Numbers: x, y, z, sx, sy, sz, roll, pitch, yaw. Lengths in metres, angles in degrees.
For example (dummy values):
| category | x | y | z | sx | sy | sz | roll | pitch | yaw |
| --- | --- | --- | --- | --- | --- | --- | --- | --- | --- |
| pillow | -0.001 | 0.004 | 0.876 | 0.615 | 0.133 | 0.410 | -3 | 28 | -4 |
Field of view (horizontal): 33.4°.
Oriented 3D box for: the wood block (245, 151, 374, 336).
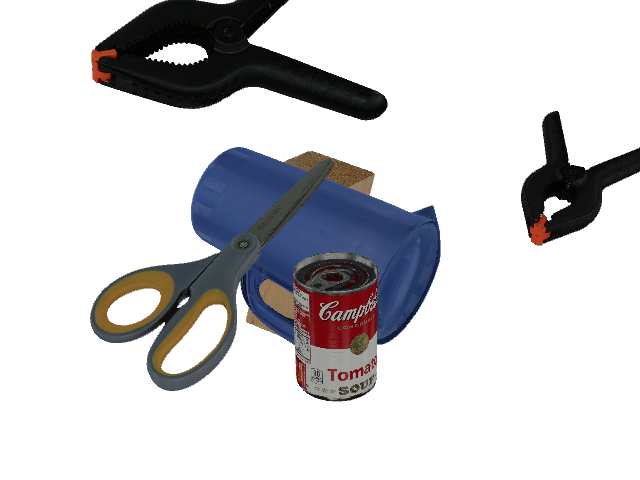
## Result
| category | x | y | z | sx | sy | sz | roll | pitch | yaw |
| --- | --- | --- | --- | --- | --- | --- | --- | --- | --- |
| wood block | -0.013 | 0.008 | 1.284 | 0.090 | 0.206 | 0.090 | 21 | 22 | 17 |

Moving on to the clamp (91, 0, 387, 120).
| category | x | y | z | sx | sy | sz | roll | pitch | yaw |
| --- | --- | --- | --- | --- | --- | --- | --- | --- | --- |
| clamp | -0.061 | -0.137 | 0.788 | 0.209 | 0.165 | 0.036 | -18 | -27 | -18 |

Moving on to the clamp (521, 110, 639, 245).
| category | x | y | z | sx | sy | sz | roll | pitch | yaw |
| --- | --- | --- | --- | --- | --- | --- | --- | --- | --- |
| clamp | 0.248 | -0.067 | 1.087 | 0.120 | 0.039 | 0.171 | 29 | 55 | 31 |

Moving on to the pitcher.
| category | x | y | z | sx | sy | sz | roll | pitch | yaw |
| --- | --- | --- | --- | --- | --- | --- | --- | --- | --- |
| pitcher | -0.015 | 0.005 | 1.072 | 0.243 | 0.145 | 0.149 | 26 | 27 | 26 |

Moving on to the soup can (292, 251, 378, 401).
| category | x | y | z | sx | sy | sz | roll | pitch | yaw |
| --- | --- | --- | --- | --- | --- | --- | --- | --- | --- |
| soup can | 0.012 | 0.069 | 0.859 | 0.068 | 0.102 | 0.068 | -1 | 26 | 0 |

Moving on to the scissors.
| category | x | y | z | sx | sy | sz | roll | pitch | yaw |
| --- | --- | --- | --- | --- | --- | --- | --- | --- | --- |
| scissors | -0.068 | 0.007 | 0.656 | 0.096 | 0.016 | 0.201 | 12 | 48 | 14 |
